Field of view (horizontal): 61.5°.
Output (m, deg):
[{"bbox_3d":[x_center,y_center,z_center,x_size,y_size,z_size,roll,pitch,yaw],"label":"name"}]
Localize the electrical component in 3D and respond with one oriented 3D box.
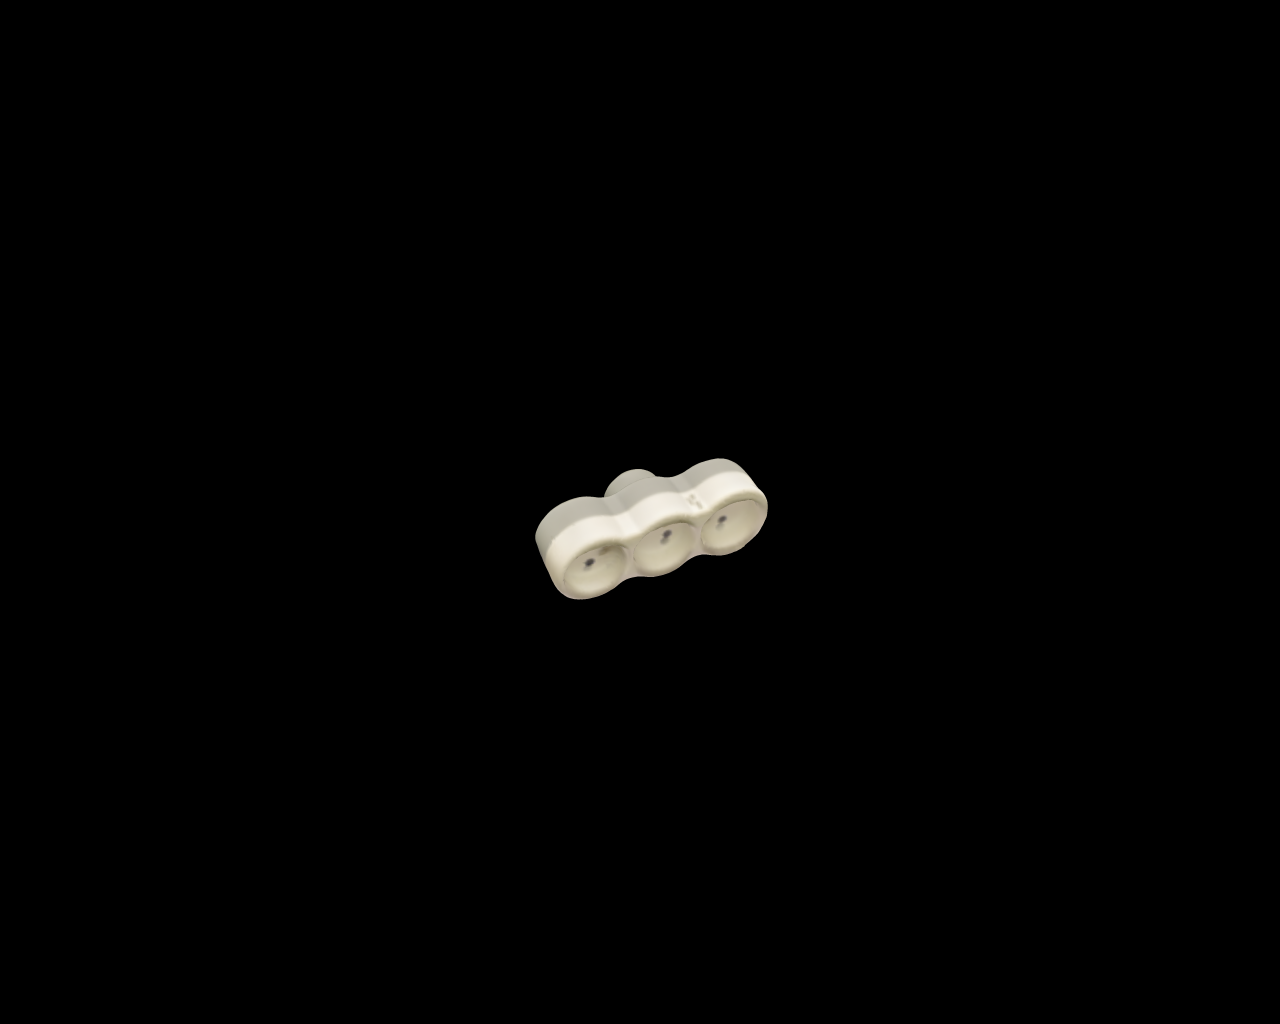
[{"bbox_3d":[0.001,-0.003,0.650,0.138,0.052,0.074,-17,48,-16],"label":"electrical component"}]
